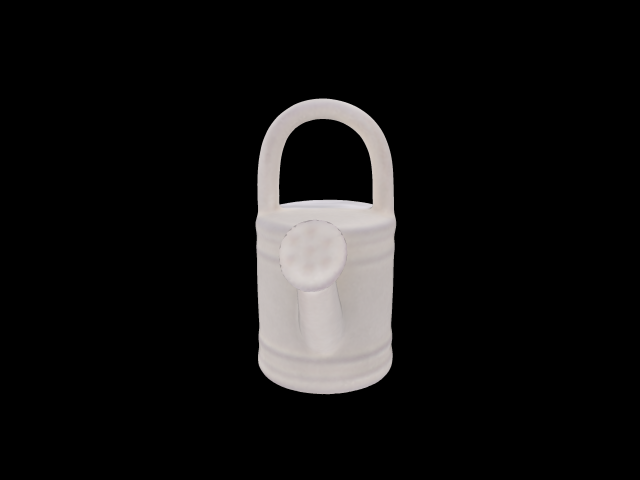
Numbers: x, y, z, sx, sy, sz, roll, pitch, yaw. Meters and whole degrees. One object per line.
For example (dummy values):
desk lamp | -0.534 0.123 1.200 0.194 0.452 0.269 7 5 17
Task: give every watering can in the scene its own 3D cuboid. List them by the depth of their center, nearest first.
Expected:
watering can | 0.006 0.001 0.400 0.101 0.194 0.172 -5 16 -16
